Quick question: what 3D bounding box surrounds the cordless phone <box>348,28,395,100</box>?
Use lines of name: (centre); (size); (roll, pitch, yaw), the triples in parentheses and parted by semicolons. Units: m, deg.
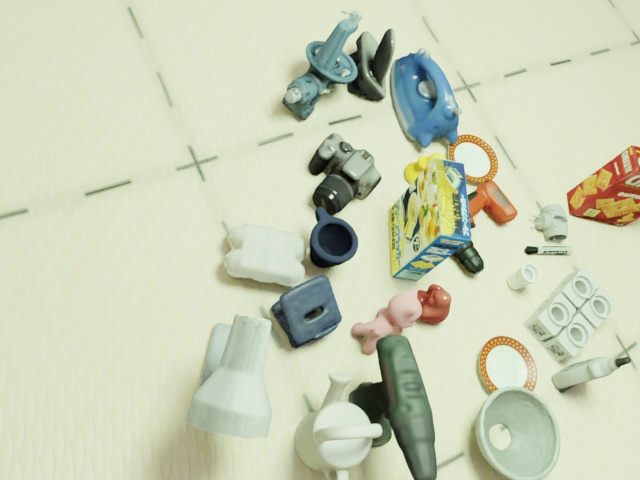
cordless phone: (0.130, -0.414, 1.258); (0.094, 0.185, 0.147); (3, 66, -17)

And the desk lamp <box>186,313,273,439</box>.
desk lamp: (-0.130, 0.207, 0.881); (0.118, 0.213, 0.203); (14, 63, -12)

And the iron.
iron: (0.239, -0.342, 1.288); (0.119, 0.141, 0.258); (-13, 72, -23)

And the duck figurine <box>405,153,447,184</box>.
duck figurine: (0.246, -0.153, 1.237); (0.105, 0.086, 0.077); (15, 63, -11)

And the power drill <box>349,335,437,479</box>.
power drill: (0.118, 0.280, 0.933); (0.076, 0.208, 0.229); (0, 67, -18)

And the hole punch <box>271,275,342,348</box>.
hole punch: (-0.017, 0.128, 1.023); (0.109, 0.091, 0.101); (-25, 77, -26)

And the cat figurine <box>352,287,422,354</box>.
cat figurine: (0.134, 0.144, 1.051); (0.128, 0.117, 0.067); (-31, 79, -27)

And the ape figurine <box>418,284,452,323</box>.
ape figurine: (0.224, 0.121, 1.106); (0.078, 0.092, 0.076); (-35, 81, -28)

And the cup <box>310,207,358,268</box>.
cup: (0.010, 0.004, 1.085); (0.092, 0.095, 0.117); (-19, 74, -24)

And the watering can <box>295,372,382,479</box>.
watering can: (0.029, 0.300, 0.903); (0.101, 0.194, 0.173); (-17, 73, -24)

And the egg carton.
egg carton: (-0.099, 0.029, 1.052); (0.150, 0.069, 0.107); (11, 64, -14)

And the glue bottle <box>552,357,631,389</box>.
glue bottle: (0.530, 0.249, 1.104); (0.078, 0.173, 0.037); (-17, 73, -24)

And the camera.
camera: (0.036, -0.128, 1.149); (0.143, 0.100, 0.137); (40, 61, 2)

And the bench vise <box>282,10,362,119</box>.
bench vise: (0.018, -0.353, 1.174); (0.121, 0.219, 0.207); (25, 62, -6)

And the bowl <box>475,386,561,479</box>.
bowl: (0.350, 0.358, 1.052); (0.168, 0.074, 0.167); (7, 65, -15)
